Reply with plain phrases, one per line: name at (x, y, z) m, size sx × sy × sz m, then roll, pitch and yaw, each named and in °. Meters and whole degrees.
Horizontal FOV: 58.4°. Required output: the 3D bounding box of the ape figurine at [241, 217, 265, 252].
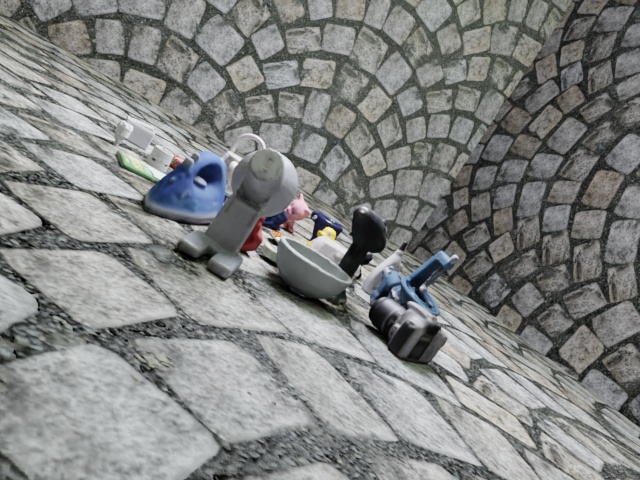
ape figurine at (-0.142, -0.024, 1.139) m, size 0.077 × 0.092 × 0.076 m, roll 34°, pitch 7°, yaw 7°

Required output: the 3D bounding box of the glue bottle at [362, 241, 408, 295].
glue bottle at (0.188, 0.078, 1.552) m, size 0.078 × 0.173 × 0.037 m, roll 29°, pitch 8°, yaw -25°

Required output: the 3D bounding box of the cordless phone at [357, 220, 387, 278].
cordless phone at (0.121, 0.013, 1.653) m, size 0.094 × 0.185 × 0.148 m, roll 34°, pitch 7°, yaw 9°

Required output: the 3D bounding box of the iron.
iron at (-0.247, -0.117, 1.113) m, size 0.118 × 0.141 × 0.258 m, roll 33°, pitch 7°, yaw 3°

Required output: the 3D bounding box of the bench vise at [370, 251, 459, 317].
bench vise at (0.221, 0.100, 1.365) m, size 0.206 × 0.219 × 0.122 m, roll 38°, pitch 9°, yaw 34°

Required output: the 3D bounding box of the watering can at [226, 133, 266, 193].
watering can at (-0.224, -0.206, 1.588) m, size 0.101 × 0.194 × 0.172 m, roll 30°, pitch 8°, yaw -22°

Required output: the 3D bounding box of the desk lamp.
desk lamp at (-0.123, -0.059, 0.975) m, size 0.118 × 0.213 × 0.203 m, roll 32°, pitch 7°, yaw -3°

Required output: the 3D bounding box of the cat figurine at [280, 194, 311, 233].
cat figurine at (-0.081, -0.088, 1.718) m, size 0.067 × 0.117 × 0.127 m, roll 28°, pitch 9°, yaw -32°

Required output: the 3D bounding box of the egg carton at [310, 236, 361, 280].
egg carton at (0.038, 0.050, 1.514) m, size 0.150 × 0.069 × 0.107 m, roll 32°, pitch 7°, yaw -4°

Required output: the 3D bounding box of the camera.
camera at (0.178, 0.172, 1.175) m, size 0.136 × 0.101 × 0.144 m, roll 38°, pitch 9°, yaw 38°

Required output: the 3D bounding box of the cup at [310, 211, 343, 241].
cup at (0.001, -0.028, 1.761) m, size 0.117 × 0.095 × 0.092 m, roll 36°, pitch 8°, yaw 25°

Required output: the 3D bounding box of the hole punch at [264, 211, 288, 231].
hole punch at (-0.143, -0.092, 1.589) m, size 0.108 × 0.091 × 0.101 m, roll 37°, pitch 9°, yaw 32°

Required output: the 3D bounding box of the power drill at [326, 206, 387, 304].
power drill at (0.070, 0.032, 1.218) m, size 0.075 × 0.208 × 0.230 m, roll 35°, pitch 8°, yaw 17°

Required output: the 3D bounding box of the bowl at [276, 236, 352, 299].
bowl at (-0.024, 0.066, 1.119) m, size 0.167 × 0.074 × 0.167 m, roll 32°, pitch 7°, yaw -4°

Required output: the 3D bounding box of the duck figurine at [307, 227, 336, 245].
duck figurine at (0.015, 0.006, 1.638) m, size 0.077 × 0.086 × 0.105 m, roll 38°, pitch 9°, yaw 36°
